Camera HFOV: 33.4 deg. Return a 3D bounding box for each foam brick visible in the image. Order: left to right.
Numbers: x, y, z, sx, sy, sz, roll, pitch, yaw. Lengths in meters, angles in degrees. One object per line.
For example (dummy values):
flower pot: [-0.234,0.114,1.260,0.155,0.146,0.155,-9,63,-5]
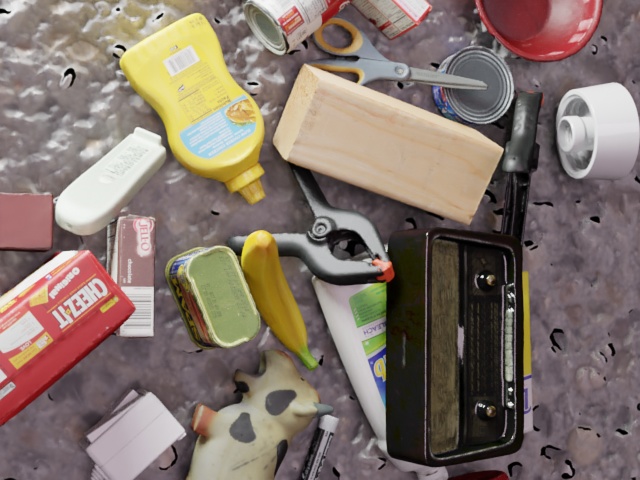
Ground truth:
foam brick: [-0.277,-0.016,0.989,0.053,0.078,0.051,2,87,-19]

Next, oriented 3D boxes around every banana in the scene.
banana: [-0.043,0.048,1.043,0.037,0.070,0.197,-44,139,-21]

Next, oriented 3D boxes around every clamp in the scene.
clamp: [-0.007,0.001,1.065,0.172,0.039,0.120,38,84,28]
clamp: [0.213,-0.091,1.129,0.036,0.164,0.210,7,57,12]

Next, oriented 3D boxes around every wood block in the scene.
wood block: [0.067,-0.097,1.093,0.205,0.091,0.090,19,103,-17]

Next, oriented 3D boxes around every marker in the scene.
marker: [-0.009,0.238,1.095,0.020,0.020,0.121,23,79,-16]

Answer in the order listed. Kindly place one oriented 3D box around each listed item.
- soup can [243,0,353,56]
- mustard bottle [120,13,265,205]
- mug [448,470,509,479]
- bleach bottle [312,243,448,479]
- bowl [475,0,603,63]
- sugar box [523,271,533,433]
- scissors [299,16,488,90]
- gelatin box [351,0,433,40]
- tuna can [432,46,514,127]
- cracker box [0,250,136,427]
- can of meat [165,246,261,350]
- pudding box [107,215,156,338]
soup can: [-0.020,-0.246,1.096,0.102,0.069,0.068,-42,100,-16]
mustard bottle: [-0.111,-0.121,1.063,0.096,0.058,0.191,-33,97,-17]
mug: [0.173,0.289,1.124,0.117,0.093,0.081,-8,83,-50]
bleach bottle: [0.082,0.136,1.111,0.102,0.068,0.251,-24,97,-18]
bowl: [0.232,-0.272,1.190,0.162,0.055,0.162,1,86,-19]
sugar box: [0.180,0.122,1.153,0.093,0.048,0.176,-1,86,-19]
scissors: [0.075,-0.196,1.134,0.201,0.016,0.096,-7,82,-8]
gelatin box: [0.067,-0.256,1.124,0.089,0.073,0.030,40,75,-12]
tuna can: [0.168,-0.167,1.173,0.086,0.034,0.086,1,86,-19]
cracker box: [-0.257,0.084,0.918,0.164,0.214,0.072,-41,101,-17]
can of meat: [-0.103,0.057,1.040,0.057,0.084,0.102,-23,94,-20]
pudding box: [-0.180,0.036,1.013,0.039,0.090,0.113,3,86,-17]
